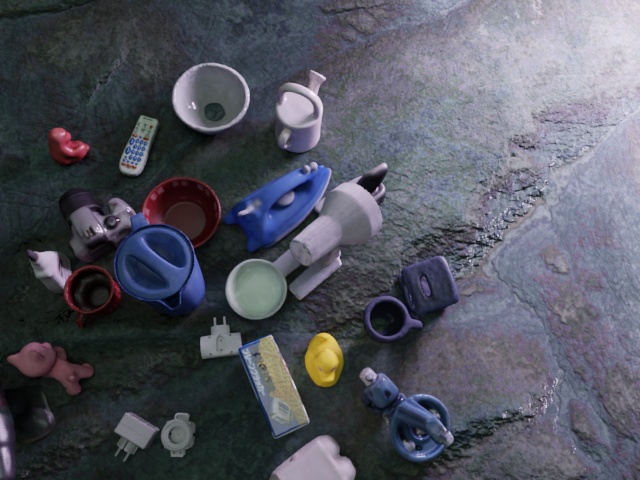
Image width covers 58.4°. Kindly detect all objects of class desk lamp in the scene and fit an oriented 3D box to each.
[{"bbox_3d":[0.010,0.004,1.115,0.203,0.213,0.118,-41,80,-14],"label":"desk lamp"}]

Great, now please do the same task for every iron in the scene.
[{"bbox_3d":[-0.072,-0.096,1.176,0.258,0.141,0.118,-39,80,-14],"label":"iron"}]

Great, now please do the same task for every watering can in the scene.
[{"bbox_3d":[-0.043,-0.277,1.204,0.101,0.194,0.173,5,73,-3],"label":"watering can"}]

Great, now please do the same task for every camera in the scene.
[{"bbox_3d":[-0.454,-0.047,1.153,0.143,0.101,0.136,-34,79,-13],"label":"camera"}]

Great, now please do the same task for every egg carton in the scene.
[{"bbox_3d":[-0.016,0.440,1.059,0.150,0.069,0.107,-37,79,-13],"label":"egg carton"}]

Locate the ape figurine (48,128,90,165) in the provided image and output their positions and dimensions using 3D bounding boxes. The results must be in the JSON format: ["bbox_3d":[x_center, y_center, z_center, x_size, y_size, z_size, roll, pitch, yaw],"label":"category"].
[{"bbox_3d":[-0.536,-0.202,1.198,0.076,0.092,0.077,-41,80,-14],"label":"ape figurine"}]

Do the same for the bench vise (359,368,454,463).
[{"bbox_3d":[0.152,0.322,1.029,0.207,0.220,0.121,26,73,4],"label":"bench vise"}]

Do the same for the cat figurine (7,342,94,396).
[{"bbox_3d":[-0.499,0.232,1.058,0.127,0.118,0.067,27,73,4],"label":"cat figurine"}]

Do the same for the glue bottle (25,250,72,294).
[{"bbox_3d":[-0.516,0.049,1.082,0.037,0.173,0.078,-11,74,-7],"label":"glue bottle"}]

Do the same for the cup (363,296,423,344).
[{"bbox_3d":[0.138,0.166,1.139,0.118,0.095,0.092,9,73,-2],"label":"cup"}]

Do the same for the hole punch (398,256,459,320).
[{"bbox_3d":[0.219,0.098,1.167,0.101,0.091,0.108,-16,75,-9],"label":"hole punch"}]

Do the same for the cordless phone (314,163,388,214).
[{"bbox_3d":[0.068,-0.095,1.164,0.148,0.185,0.094,-36,79,-13],"label":"cordless phone"}]

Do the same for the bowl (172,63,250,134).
[{"bbox_3d":[-0.236,-0.298,1.258,0.167,0.075,0.167,1,73,-4],"label":"bowl"}]

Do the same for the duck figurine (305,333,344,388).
[{"bbox_3d":[0.010,0.232,1.114,0.077,0.086,0.104,-3,74,-5],"label":"duck figurine"}]

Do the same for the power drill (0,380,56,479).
[{"bbox_3d":[-0.539,0.306,0.986,0.076,0.208,0.229,-27,77,-11],"label":"power drill"}]
